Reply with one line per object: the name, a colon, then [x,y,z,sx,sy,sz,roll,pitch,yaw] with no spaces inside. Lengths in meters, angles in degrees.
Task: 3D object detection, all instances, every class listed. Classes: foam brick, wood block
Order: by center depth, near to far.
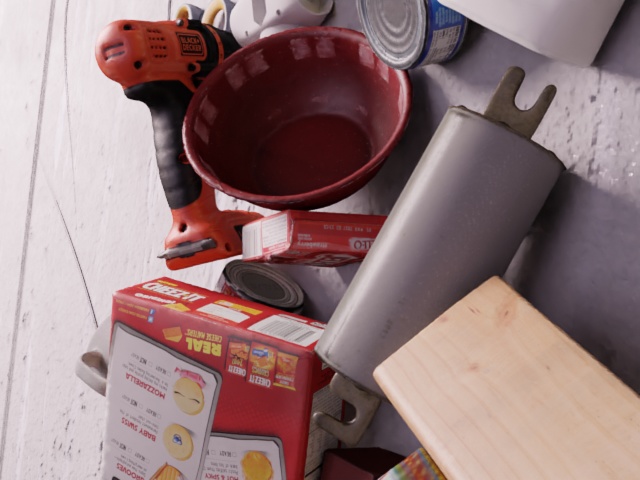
wood block: [0.114,0.112,0.508,0.090,0.090,0.206,-38,27,-1]
foam brick: [0.030,0.179,0.698,0.051,0.052,0.078,17,97,50]

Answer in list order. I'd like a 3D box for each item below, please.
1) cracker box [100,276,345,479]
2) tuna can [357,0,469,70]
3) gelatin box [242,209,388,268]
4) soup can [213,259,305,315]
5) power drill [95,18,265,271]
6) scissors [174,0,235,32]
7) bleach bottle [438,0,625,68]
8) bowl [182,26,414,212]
cracker box: [-0.070,0.148,0.749,0.164,0.072,0.214,13,106,27]
tuna can: [0.059,-0.155,0.700,0.086,0.033,0.086,43,142,46]
gelatin box: [-0.005,0.001,0.734,0.089,0.073,0.030,165,107,-64]
soup can: [-0.061,0.074,0.811,0.069,0.068,0.102,47,119,43]
power drill: [-0.089,-0.077,0.818,0.057,0.184,0.187,-16,90,27]
scissors: [-0.095,-0.122,0.919,0.096,0.016,0.202,-30,63,44]
bleach bottle: [0.162,-0.229,0.589,0.103,0.067,0.251,38,112,37]
bowl: [-0.011,-0.074,0.745,0.162,0.055,0.162,-8,52,10]
